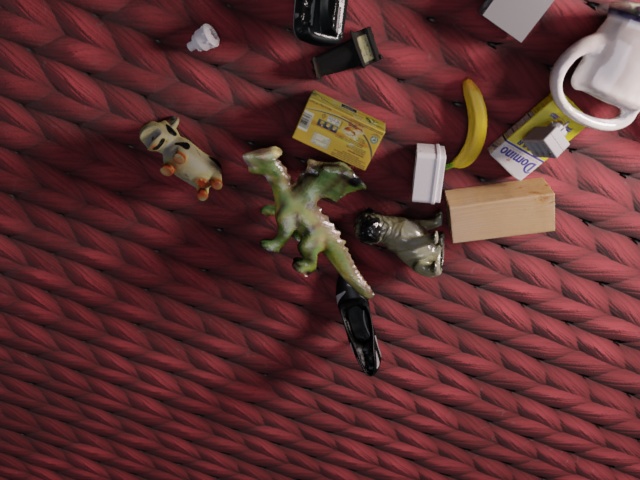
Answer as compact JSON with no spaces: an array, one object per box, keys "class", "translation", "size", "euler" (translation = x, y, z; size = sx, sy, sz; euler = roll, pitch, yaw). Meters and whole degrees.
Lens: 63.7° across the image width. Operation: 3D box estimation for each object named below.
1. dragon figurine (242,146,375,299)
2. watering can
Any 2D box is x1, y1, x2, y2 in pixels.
[{"class":"dragon figurine","translation":[0.003,-0.055,1.100],"size":[0.409,0.238,0.125],"euler":[32,33,-5]},{"class":"watering can","translation":[0.586,-0.299,0.947],"size":[0.347,0.220,0.106],"euler":[13,26,-17]}]
